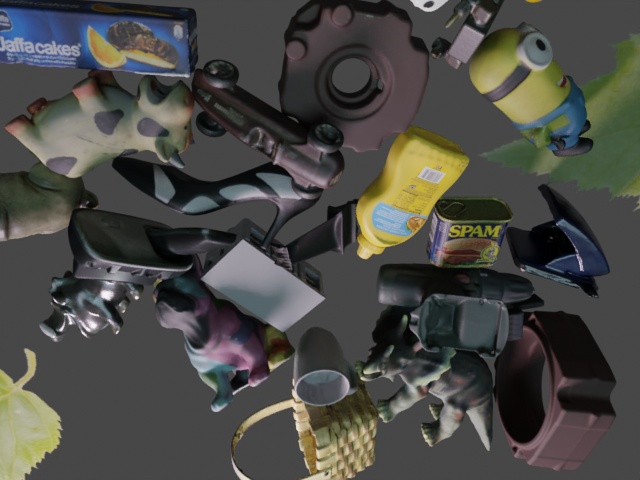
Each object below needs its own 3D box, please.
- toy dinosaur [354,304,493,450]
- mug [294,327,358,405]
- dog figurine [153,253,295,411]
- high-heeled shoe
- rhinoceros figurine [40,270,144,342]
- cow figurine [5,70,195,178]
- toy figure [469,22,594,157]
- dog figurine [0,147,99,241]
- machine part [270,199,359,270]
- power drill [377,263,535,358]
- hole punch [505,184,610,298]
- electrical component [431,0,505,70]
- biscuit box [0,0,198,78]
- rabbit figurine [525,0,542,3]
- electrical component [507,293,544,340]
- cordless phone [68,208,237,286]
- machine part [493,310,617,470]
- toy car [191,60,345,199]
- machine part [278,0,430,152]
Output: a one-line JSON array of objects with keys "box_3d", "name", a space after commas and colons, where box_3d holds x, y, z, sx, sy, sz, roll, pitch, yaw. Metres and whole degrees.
[{"box_3d": [0.204, 0.225, 0.874, 0.404, 0.131, 0.192, 29, 119, -29], "name": "toy dinosaur"}, {"box_3d": [0.010, 0.191, 0.834, 0.109, 0.107, 0.080, 20, 122, -22], "name": "mug"}, {"box_3d": [-0.148, 0.116, 0.781, 0.108, 0.191, 0.219, -34, 87, 21], "name": "dog figurine"}, {"box_3d": [-0.119, -0.090, 0.662, 0.249, 0.086, 0.145, 26, 90, -4], "name": "high-heeled shoe"}, {"box_3d": [-0.320, 0.079, 0.753, 0.112, 0.073, 0.190, 33, 116, -26], "name": "rhinoceros figurine"}, {"box_3d": [-0.230, -0.127, 0.607, 0.195, 0.085, 0.127, -19, 127, 14], "name": "cow figurine"}, {"box_3d": [0.247, -0.165, 0.620, 0.089, 0.082, 0.180, -38, 122, 18], "name": "toy figure"}, {"box_3d": [-0.361, -0.024, 0.607, 0.172, 0.191, 0.121, 1, 125, -7], "name": "dog figurine"}, {"box_3d": [-0.001, -0.002, 0.709, 0.139, 0.039, 0.084, -24, 138, -31], "name": "machine part"}, {"box_3d": [0.192, 0.078, 0.716, 0.232, 0.207, 0.085, 5, 108, 5], "name": "power drill"}, {"box_3d": [0.324, -0.004, 0.712, 0.116, 0.142, 0.092, 20, 118, -4], "name": "hole punch"}, {"box_3d": [0.155, -0.227, 0.564, 0.045, 0.102, 0.078, 28, 78, 1], "name": "electrical component"}, {"box_3d": [-0.234, -0.213, 0.561, 0.203, 0.063, 0.059, 2, 124, -6], "name": "biscuit box"}, {"box_3d": [0.254, -0.316, 0.498, 0.173, 0.122, 0.162, -42, 123, 1], "name": "rabbit figurine"}, {"box_3d": [0.277, 0.114, 0.817, 0.119, 0.075, 0.047, -9, 113, -11], "name": "electrical component"}, {"box_3d": [-0.199, 0.003, 0.633, 0.184, 0.088, 0.146, -7, 166, 44], "name": "cordless phone"}, {"box_3d": [0.345, 0.224, 0.823, 0.087, 0.201, 0.200, 6, 126, -6], "name": "machine part"}, {"box_3d": [-0.064, -0.121, 0.599, 0.202, 0.053, 0.089, 32, 142, 4], "name": "toy car"}, {"box_3d": [0.036, -0.183, 0.606, 0.179, 0.056, 0.179, -2, 126, -3], "name": "machine part"}]
